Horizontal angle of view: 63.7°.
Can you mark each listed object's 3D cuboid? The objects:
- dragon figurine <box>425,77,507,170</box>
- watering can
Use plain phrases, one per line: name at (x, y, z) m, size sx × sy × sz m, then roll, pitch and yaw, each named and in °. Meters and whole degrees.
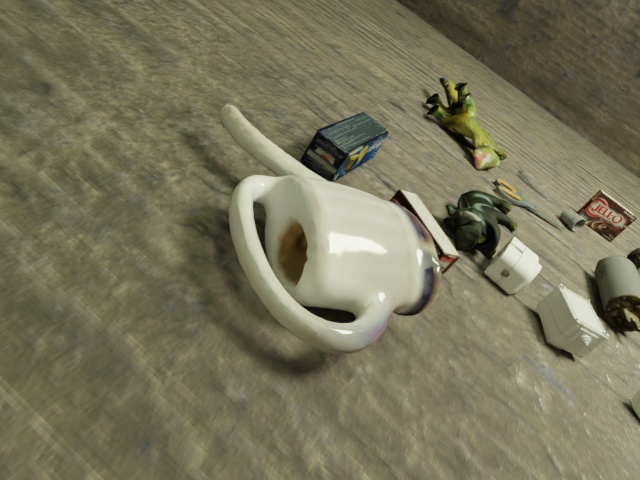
dragon figurine at (0.401, -0.299, 1.362) m, size 0.241 × 0.120 × 0.419 m, roll 46°, pitch 30°, yaw -16°
watering can at (0.002, -0.028, 0.565) m, size 0.223 × 0.102 × 0.356 m, roll 12°, pitch 40°, yaw -31°
